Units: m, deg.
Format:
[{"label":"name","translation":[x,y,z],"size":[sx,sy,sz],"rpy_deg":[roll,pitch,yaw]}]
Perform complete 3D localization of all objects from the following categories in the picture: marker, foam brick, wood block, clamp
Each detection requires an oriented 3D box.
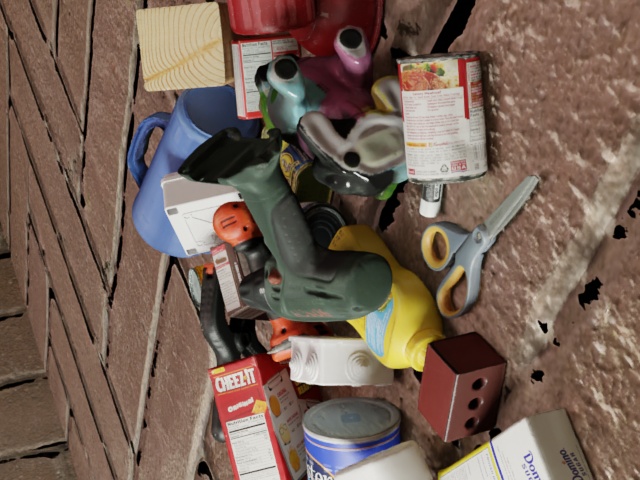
[{"label":"marker","translation":[0.103,-0.078,0.944],"size":[0.020,0.020,0.121],"rpy_deg":[-134,41,-52]},{"label":"foam brick","translation":[0.124,0.130,0.941],"size":[0.051,0.052,0.078],"rpy_deg":[49,142,49]},{"label":"wood block","translation":[-0.142,-0.226,1.236],"size":[0.206,0.091,0.090],"rpy_deg":[-77,-17,-78]},{"label":"clamp","translation":[-0.108,0.131,1.303],"size":[0.036,0.164,0.210],"rpy_deg":[-7,111,30]}]

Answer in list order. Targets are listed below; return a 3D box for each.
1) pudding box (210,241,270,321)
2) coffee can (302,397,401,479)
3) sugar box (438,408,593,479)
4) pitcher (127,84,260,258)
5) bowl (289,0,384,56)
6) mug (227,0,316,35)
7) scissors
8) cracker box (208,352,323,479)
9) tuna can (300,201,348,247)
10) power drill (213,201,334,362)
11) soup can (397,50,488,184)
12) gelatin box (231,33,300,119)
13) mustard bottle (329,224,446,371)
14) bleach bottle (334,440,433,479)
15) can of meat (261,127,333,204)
[{"label":"pudding box","translation":[-0.077,0.049,1.289],"size":[0.039,0.113,0.090],"rpy_deg":[-26,70,25]},{"label":"coffee can","translation":[0.037,0.250,1.124],"size":[0.103,0.102,0.140],"rpy_deg":[-154,57,-61]},{"label":"sugar box","translation":[0.164,0.213,0.898],"size":[0.176,0.048,0.093],"rpy_deg":[-51,52,56]},{"label":"pitcher","translation":[-0.169,-0.100,1.402],"size":[0.243,0.149,0.145],"rpy_deg":[120,153,-51]},{"label":"bowl","translation":[0.002,-0.245,1.057],"size":[0.162,0.055,0.162],"rpy_deg":[38,133,56]},{"label":"mug","translation":[-0.047,-0.242,1.003],"size":[0.117,0.093,0.081],"rpy_deg":[-84,-13,-70]},{"label":"scissors","translation":[0.129,-0.013,0.916],"size":[0.096,0.016,0.202],"rpy_deg":[61,150,35]},{"label":"cracker box","translation":[-0.044,0.239,1.234],"size":[0.164,0.072,0.214],"rpy_deg":[8,-115,-69]},{"label":"tuna can","translation":[-0.007,0.001,1.138],"size":[0.034,0.085,0.086],"rpy_deg":[1,101,50]},{"label":"power drill","translation":[-0.049,0.040,1.224],"size":[0.188,0.057,0.184],"rpy_deg":[65,-165,6]},{"label":"soup can","translation":[0.101,-0.102,0.878],"size":[0.069,0.068,0.102],"rpy_deg":[19,117,63]},{"label":"gelatin box","translation":[-0.058,-0.184,1.193],"size":[0.030,0.073,0.089],"rpy_deg":[-160,62,-63]},{"label":"mustard bottle","translation":[0.068,0.068,1.033],"size":[0.192,0.058,0.096],"rpy_deg":[48,136,50]},{"label":"bleach bottle","translation":[0.101,0.316,0.986],"size":[0.251,0.068,0.103],"rpy_deg":[66,153,10]},{"label":"can of meat","translation":[-0.026,-0.073,1.189],"size":[0.084,0.057,0.102],"rpy_deg":[55,147,38]}]
